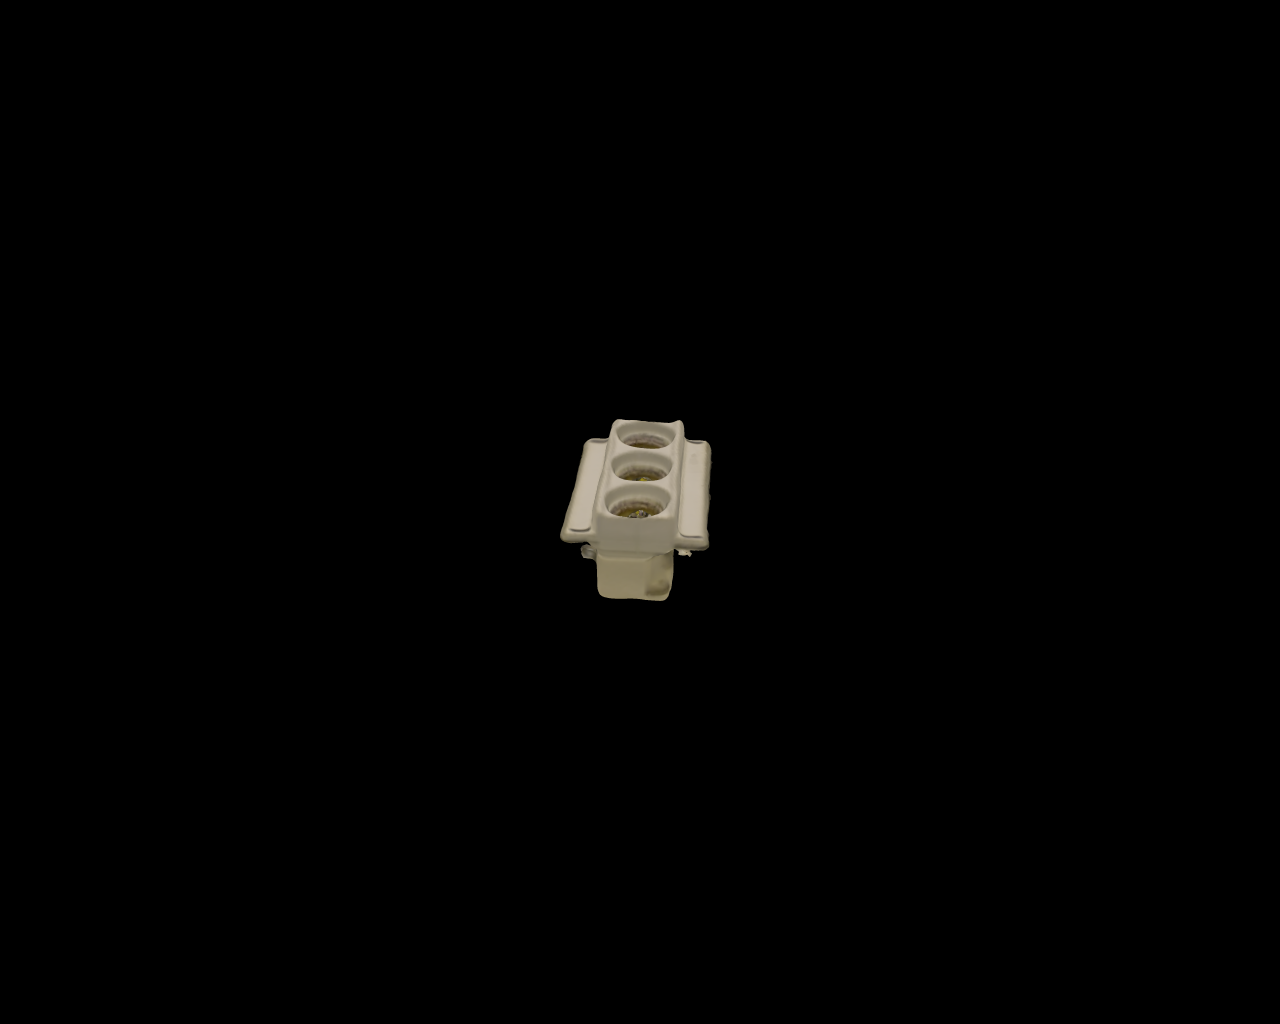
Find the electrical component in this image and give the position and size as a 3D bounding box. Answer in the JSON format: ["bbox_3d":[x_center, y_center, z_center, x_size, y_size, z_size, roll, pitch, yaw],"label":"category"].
[{"bbox_3d":[0.001,-0.003,0.650,0.079,0.063,0.121,2,31,3],"label":"electrical component"}]
